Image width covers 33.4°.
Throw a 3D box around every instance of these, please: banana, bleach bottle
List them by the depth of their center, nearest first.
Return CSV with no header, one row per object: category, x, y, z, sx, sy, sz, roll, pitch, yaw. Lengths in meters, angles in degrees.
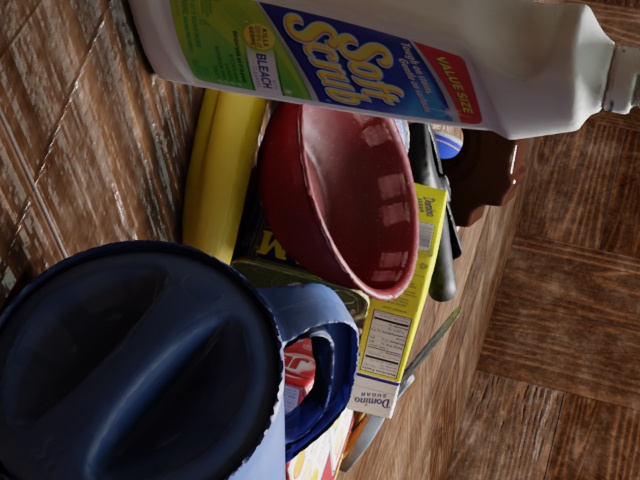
bleach bottle,0.035,-0.104,0.520,0.102,0.251,0.068,81,26,-55
banana,-0.053,-0.062,0.655,0.069,0.037,0.198,31,73,-74

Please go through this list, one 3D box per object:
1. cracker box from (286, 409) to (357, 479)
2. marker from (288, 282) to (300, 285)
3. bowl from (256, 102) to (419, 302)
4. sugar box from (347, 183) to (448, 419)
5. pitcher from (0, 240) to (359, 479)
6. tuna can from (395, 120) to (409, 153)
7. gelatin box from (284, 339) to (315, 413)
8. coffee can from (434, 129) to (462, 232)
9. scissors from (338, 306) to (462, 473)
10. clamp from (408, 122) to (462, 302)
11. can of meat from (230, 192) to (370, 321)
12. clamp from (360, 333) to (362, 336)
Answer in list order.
cracker box,-0.024,0.139,0.878,0.214,0.072,0.164,81,25,-53
marker,0.002,0.068,0.767,0.121,0.020,0.020,58,46,-52
bowl,0.006,-0.035,0.687,0.162,0.055,0.162,36,47,-51
sugar box,0.062,0.051,0.865,0.093,0.048,0.176,-69,169,-52
pitcher,-0.067,0.113,0.552,0.243,0.149,0.145,86,22,-58
tuna can,0.034,-0.089,0.866,0.033,0.086,0.086,-18,129,-28
gelatin box,-0.040,0.087,0.729,0.073,0.089,0.030,-42,143,-65
coffee can,0.104,-0.036,1.146,0.103,0.103,0.140,83,25,-53
scissors,0.071,0.125,0.969,0.202,0.016,0.096,-57,-176,17
clamp,0.098,-0.039,0.944,0.120,0.039,0.171,-55,136,-79
can of meat,-0.005,0.001,0.765,0.057,0.102,0.084,94,12,-64
clamp,0.047,0.136,1.065,0.164,0.036,0.210,-28,147,-54
